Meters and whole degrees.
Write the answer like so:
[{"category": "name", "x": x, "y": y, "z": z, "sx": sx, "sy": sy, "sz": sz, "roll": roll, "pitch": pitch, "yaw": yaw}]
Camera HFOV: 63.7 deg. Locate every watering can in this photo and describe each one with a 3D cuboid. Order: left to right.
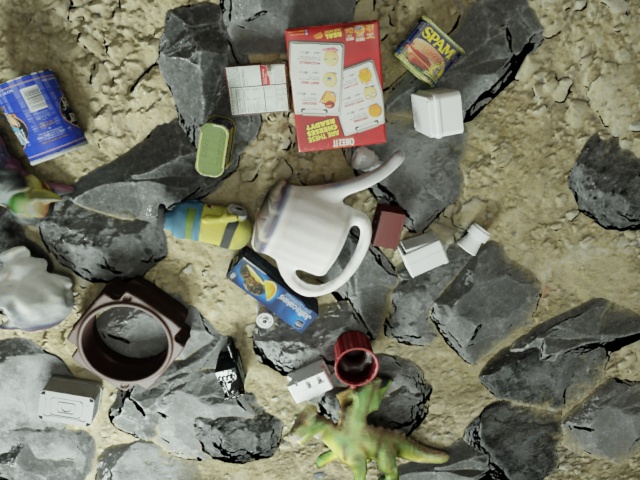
[{"category": "watering can", "x": 0.003, "y": -0.049, "z": 0.983, "sx": 0.224, "sy": 0.106, "sz": 0.343, "roll": 22, "pitch": 109, "yaw": -9}]

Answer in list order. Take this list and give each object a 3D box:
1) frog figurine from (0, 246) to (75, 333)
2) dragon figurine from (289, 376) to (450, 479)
[{"category": "frog figurine", "x": -0.552, "y": 0.091, "z": 0.995, "sx": 0.138, "sy": 0.123, "sz": 0.158, "roll": -7, "pitch": 103, "yaw": -36}, {"category": "dragon figurine", "x": 0.122, "y": 0.421, "z": 1.154, "sx": 0.411, "sy": 0.123, "sz": 0.240, "roll": -1, "pitch": 104, "yaw": -21}]
